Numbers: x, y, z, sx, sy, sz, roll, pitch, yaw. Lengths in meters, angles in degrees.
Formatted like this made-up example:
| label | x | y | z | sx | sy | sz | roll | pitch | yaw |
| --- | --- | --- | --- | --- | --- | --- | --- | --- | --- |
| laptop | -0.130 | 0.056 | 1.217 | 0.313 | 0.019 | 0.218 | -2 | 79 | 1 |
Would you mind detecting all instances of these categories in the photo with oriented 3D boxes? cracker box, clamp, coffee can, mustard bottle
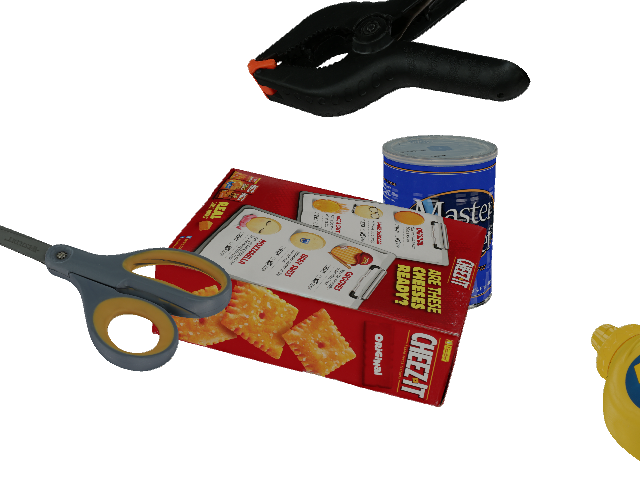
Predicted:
| label | x | y | z | sx | sy | sz | roll | pitch | yaw |
| --- | --- | --- | --- | --- | --- | --- | --- | --- | --- |
| cracker box | 0.004 | 0.029 | 0.793 | 0.214 | 0.072 | 0.164 | 14 | 30 | 9 |
| clamp | 0.042 | -0.107 | 0.623 | 0.172 | 0.120 | 0.039 | -21 | -45 | 15 |
| coffee can | 0.107 | -0.018 | 0.973 | 0.103 | 0.140 | 0.103 | 0 | 17 | 0 |
| mustard bottle | 0.220 | 0.101 | 0.609 | 0.096 | 0.058 | 0.192 | -18 | 31 | -17 |

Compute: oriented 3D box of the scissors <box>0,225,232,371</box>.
| label | x | y | z | sx | sy | sz | roll | pitch | yaw |
| --- | --- | --- | --- | --- | --- | --- | --- | --- | --- |
| scissors | -0.154 | 0.027 | 0.637 | 0.202 | 0.096 | 0.016 | 8 | -44 | 9 |
